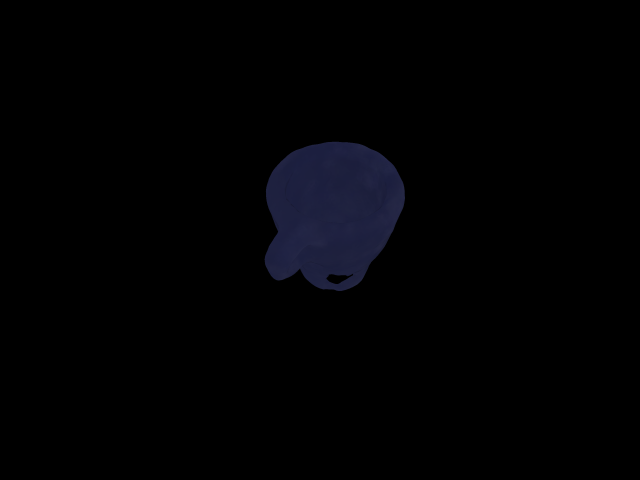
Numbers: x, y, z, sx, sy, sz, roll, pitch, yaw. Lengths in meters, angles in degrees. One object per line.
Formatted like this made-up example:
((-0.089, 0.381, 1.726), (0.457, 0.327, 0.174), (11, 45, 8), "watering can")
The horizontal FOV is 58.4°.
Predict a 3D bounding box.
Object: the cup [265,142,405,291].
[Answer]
((0.004, 0.001, 0.400), (0.091, 0.095, 0.118), (25, 54, 20), "cup")
